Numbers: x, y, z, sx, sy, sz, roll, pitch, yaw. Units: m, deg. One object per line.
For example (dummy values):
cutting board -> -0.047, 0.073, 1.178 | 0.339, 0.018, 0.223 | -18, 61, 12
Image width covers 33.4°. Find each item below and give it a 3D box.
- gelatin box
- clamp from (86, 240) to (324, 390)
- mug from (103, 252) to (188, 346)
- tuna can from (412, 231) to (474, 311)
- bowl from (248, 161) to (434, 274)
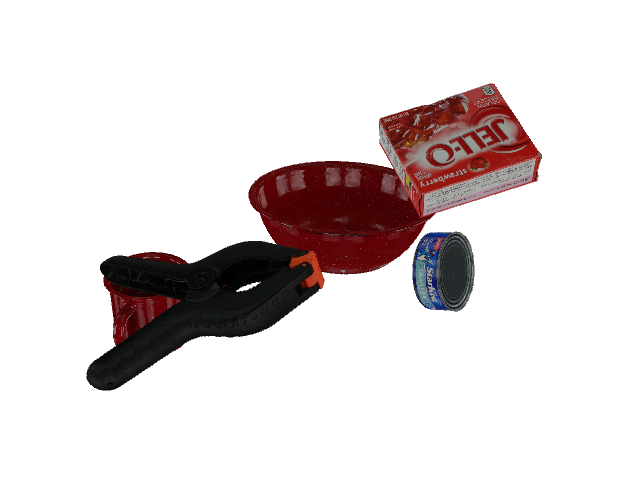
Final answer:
gelatin box -> 0.093, -0.062, 0.721 | 0.089, 0.073, 0.030 | -18, -36, -9
clamp -> -0.084, 0.047, 0.736 | 0.172, 0.120, 0.039 | -10, -42, 16
mug -> -0.186, 0.076, 1.136 | 0.093, 0.081, 0.117 | 9, 32, 15
tuna can -> 0.133, 0.033, 1.151 | 0.034, 0.086, 0.086 | 1, 0, 34
bowl -> 0.019, -0.015, 0.911 | 0.162, 0.055, 0.162 | 2, 24, -1
